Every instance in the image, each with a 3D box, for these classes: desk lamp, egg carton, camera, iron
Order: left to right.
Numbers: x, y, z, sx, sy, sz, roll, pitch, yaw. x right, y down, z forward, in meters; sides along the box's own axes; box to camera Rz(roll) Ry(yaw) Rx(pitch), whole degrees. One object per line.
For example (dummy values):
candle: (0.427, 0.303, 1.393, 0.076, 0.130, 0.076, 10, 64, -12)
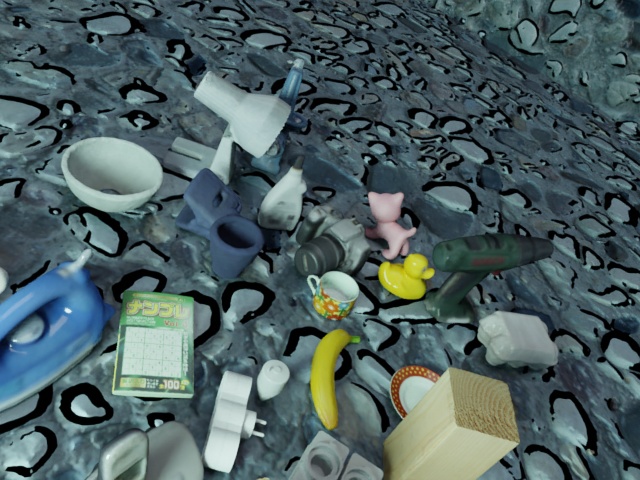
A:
iron: (-0.375, 0.114, 0.711, 0.118, 0.141, 0.259, 33, 40, 7)
desk lamp: (-0.180, -0.210, 1.112, 0.203, 0.213, 0.118, 19, 40, -9)
camera: (0.010, 0.004, 1.072, 0.143, 0.100, 0.137, 44, 42, 20)
egg carton: (0.376, 0.193, 1.091, 0.151, 0.069, 0.107, 9, 43, -20)

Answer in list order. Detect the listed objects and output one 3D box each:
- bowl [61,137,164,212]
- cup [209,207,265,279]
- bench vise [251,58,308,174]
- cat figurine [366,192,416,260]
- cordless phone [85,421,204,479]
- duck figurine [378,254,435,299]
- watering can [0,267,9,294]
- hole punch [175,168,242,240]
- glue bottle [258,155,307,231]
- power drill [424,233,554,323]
bowl: (-0.364, -0.102, 1.004, 0.168, 0.074, 0.167, 15, 41, -13)
cup: (-0.153, 0.010, 0.981, 0.092, 0.095, 0.117, 4, 44, -25)
bench vise: (-0.071, -0.261, 1.222, 0.122, 0.219, 0.207, 6, 44, -23)
cat figurine: (0.147, -0.042, 1.183, 0.067, 0.117, 0.127, -21, 58, -42)
cordless phone: (-0.188, 0.250, 0.631, 0.094, 0.185, 0.148, 39, 41, 16)
duck figurine: (0.171, 0.060, 1.111, 0.104, 0.086, 0.077, 21, 40, -6)
watering can: (-0.481, 0.038, 0.694, 0.173, 0.194, 0.100, -14, 54, -38)
hole punch: (-0.195, -0.065, 1.042, 0.101, 0.091, 0.109, 24, 40, -3)
glue bottle: (-0.060, -0.091, 1.080, 0.078, 0.173, 0.037, 6, 43, -22)
power drill: (0.297, 0.066, 1.077, 0.230, 0.208, 0.075, 4, 44, -24)
